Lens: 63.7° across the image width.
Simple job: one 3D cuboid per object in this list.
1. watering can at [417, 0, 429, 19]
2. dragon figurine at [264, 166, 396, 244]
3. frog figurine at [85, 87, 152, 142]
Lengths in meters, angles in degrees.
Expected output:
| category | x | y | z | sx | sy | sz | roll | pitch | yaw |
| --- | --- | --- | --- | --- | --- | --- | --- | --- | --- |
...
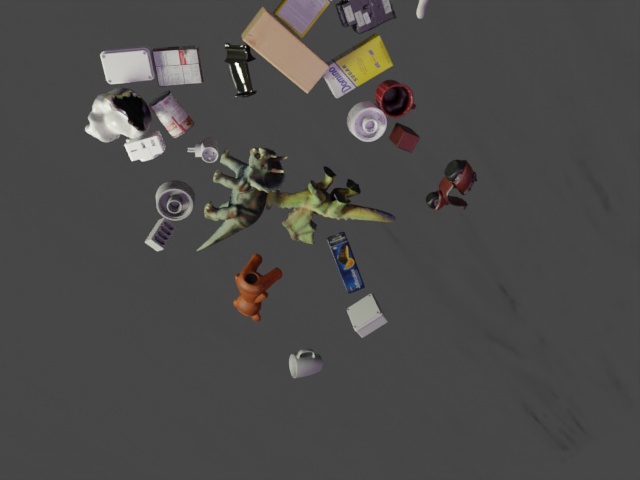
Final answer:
| category | x | y | z | sx | sy | sz | roll | pitch | yaw |
| --- | --- | --- | --- | --- | --- | --- | --- | --- | --- |
| watering can | 0.320 | -0.727 | 1.240 | 0.225 | 0.106 | 0.340 | -10 | 119 | -8 |
| dragon figurine | 0.005 | -0.078 | 1.546 | 0.407 | 0.125 | 0.239 | 29 | 126 | -23 |
| frog figurine | -0.510 | -0.306 | 1.301 | 0.136 | 0.125 | 0.158 | 30 | 145 | -35 |
